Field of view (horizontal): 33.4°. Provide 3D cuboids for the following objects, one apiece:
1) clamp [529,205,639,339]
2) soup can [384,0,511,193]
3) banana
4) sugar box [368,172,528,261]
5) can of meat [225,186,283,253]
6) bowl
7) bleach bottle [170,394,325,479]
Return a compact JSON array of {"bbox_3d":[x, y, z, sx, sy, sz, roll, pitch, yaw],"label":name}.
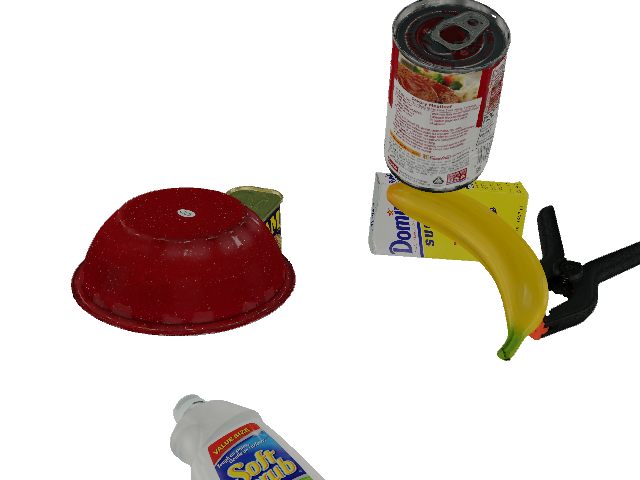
[{"bbox_3d":[0.247,0.030,1.102,0.120,0.039,0.171,27,50,31],"label":"clamp"},{"bbox_3d":[0.075,-0.087,0.648,0.068,0.068,0.102,0,-40,-1],"label":"soup can"},{"bbox_3d":[0.123,0.006,0.835,0.069,0.037,0.198,-17,46,-16],"label":"banana"},{"bbox_3d":[0.148,-0.026,1.254,0.176,0.093,0.048,2,23,-4],"label":"sugar box"},{"bbox_3d":[-0.074,0.008,1.007,0.057,0.084,0.102,9,30,19],"label":"can of meat"},{"bbox_3d":[-0.097,0.005,0.763,0.162,0.055,0.162,2,26,-1],"label":"bowl"},{"bbox_3d":[-0.056,0.197,0.830,0.102,0.068,0.251,-19,32,-26],"label":"bleach bottle"}]
